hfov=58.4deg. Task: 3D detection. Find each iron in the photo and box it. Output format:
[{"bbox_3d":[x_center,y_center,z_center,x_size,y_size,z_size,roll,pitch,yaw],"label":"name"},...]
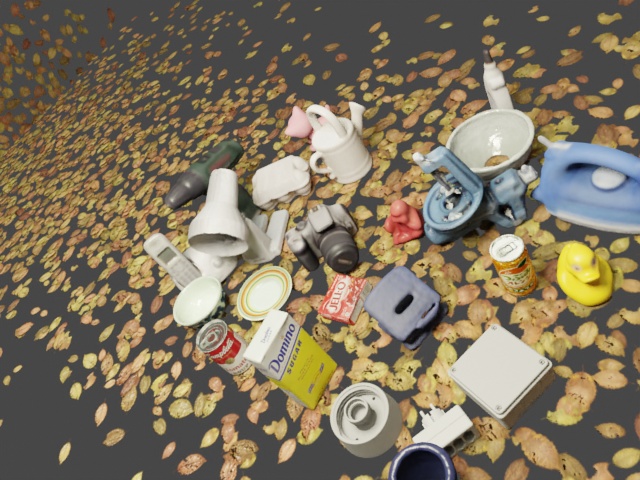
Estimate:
[{"bbox_3d":[0.464,-0.097,0.904,0.257,0.142,0.119,21,67,43],"label":"iron"}]

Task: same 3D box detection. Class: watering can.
[{"bbox_3d":[0.037,-0.229,1.261,0.100,0.195,0.173,3,55,35],"label":"watering can"}]

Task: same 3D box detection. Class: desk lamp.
[{"bbox_3d":[-0.175,-0.035,1.215,0.117,0.214,0.203,-11,48,25],"label":"desk lamp"}]

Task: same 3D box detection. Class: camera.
[{"bbox_3d":[0.010,0.004,1.143,0.143,0.101,0.136,-32,43,5],"label":"camera"}]

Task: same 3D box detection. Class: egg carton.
[{"bbox_3d":[-0.091,-0.136,1.355,0.150,0.070,0.107,-23,44,15],"label":"egg carton"}]

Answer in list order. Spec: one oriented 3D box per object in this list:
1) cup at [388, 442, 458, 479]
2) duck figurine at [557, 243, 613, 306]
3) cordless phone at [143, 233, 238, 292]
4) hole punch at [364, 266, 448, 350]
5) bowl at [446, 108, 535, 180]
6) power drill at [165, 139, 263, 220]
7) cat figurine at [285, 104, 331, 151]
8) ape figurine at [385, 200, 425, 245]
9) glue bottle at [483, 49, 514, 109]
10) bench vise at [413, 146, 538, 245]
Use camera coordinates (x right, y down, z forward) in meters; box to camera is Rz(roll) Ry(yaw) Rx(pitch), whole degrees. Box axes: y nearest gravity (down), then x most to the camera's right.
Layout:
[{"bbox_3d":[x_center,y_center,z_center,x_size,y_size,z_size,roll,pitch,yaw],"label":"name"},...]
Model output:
[{"bbox_3d":[0.157,0.335,0.759,0.092,0.095,0.117,-48,44,-12],"label":"cup"},{"bbox_3d":[0.397,0.038,0.870,0.077,0.086,0.104,-23,44,14],"label":"duck figurine"},{"bbox_3d":[-0.280,0.030,1.248,0.148,0.186,0.093,-45,43,-9],"label":"cordless phone"},{"bbox_3d":[0.145,0.112,0.966,0.109,0.091,0.100,-46,43,-10],"label":"hole punch"},{"bbox_3d":[0.334,-0.172,1.104,0.167,0.075,0.167,-18,46,20],"label":"bowl"},{"bbox_3d":[-0.229,-0.108,1.318,0.075,0.209,0.230,9,59,38],"label":"power drill"},{"bbox_3d":[-0.021,-0.284,1.404,0.127,0.118,0.067,-27,43,10],"label":"cat figurine"},{"bbox_3d":[0.159,-0.041,1.091,0.076,0.092,0.077,-49,44,-13],"label":"ape figurine"},{"bbox_3d":[0.351,-0.306,1.139,0.037,0.174,0.078,-25,44,13],"label":"glue bottle"},{"bbox_3d":[0.254,-0.100,0.986,0.207,0.220,0.121,-33,42,4],"label":"bench vise"}]
